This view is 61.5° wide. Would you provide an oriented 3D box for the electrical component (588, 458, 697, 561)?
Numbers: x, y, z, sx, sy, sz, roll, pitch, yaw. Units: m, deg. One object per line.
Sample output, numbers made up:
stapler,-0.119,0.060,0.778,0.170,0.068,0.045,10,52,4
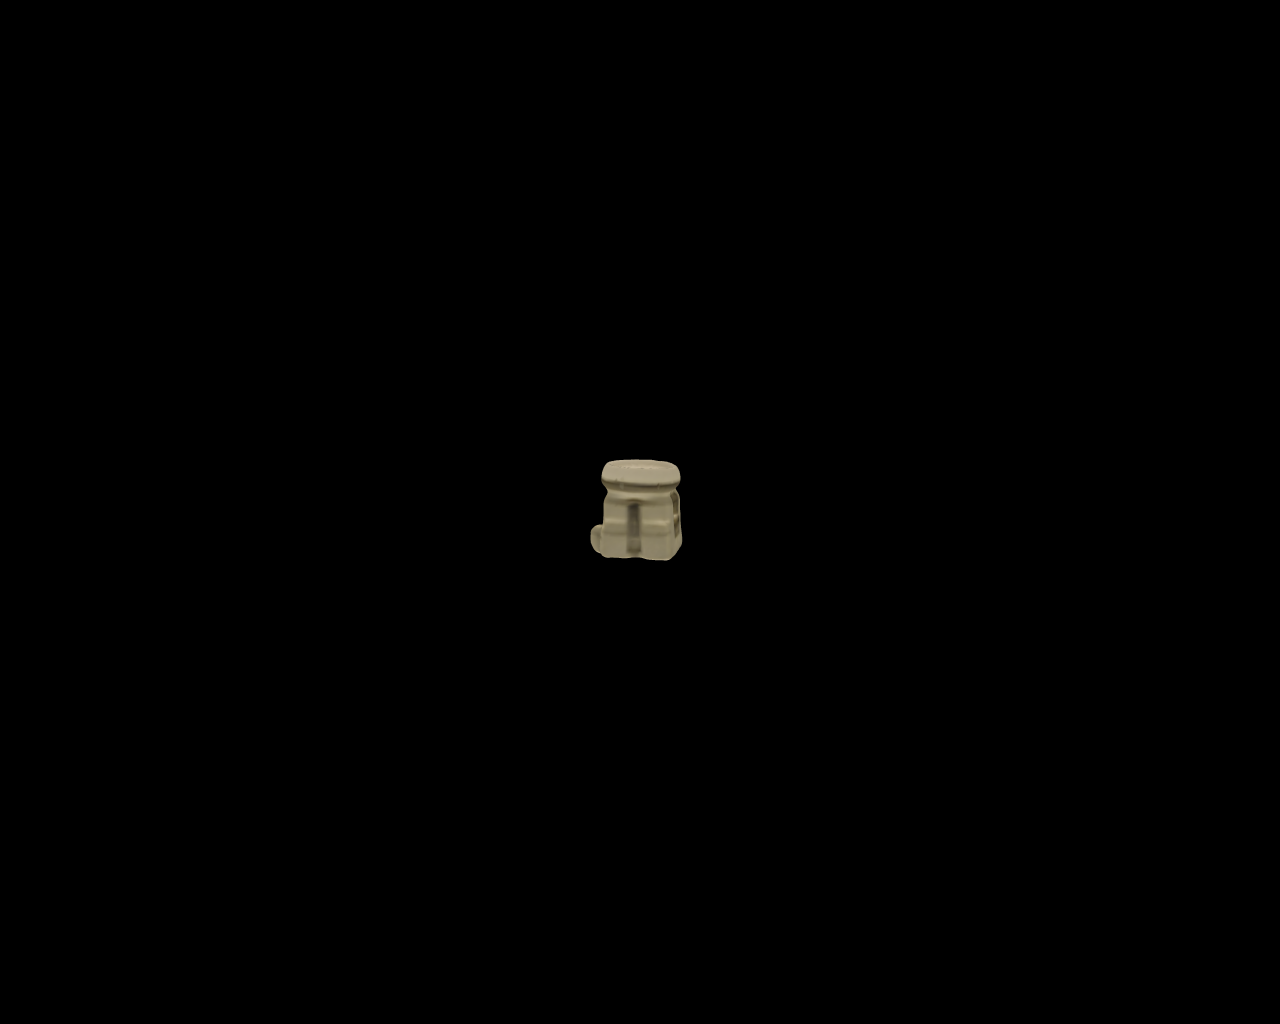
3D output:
electrical component,0.001,-0.003,0.650,0.066,0.055,0.048,2,12,12
